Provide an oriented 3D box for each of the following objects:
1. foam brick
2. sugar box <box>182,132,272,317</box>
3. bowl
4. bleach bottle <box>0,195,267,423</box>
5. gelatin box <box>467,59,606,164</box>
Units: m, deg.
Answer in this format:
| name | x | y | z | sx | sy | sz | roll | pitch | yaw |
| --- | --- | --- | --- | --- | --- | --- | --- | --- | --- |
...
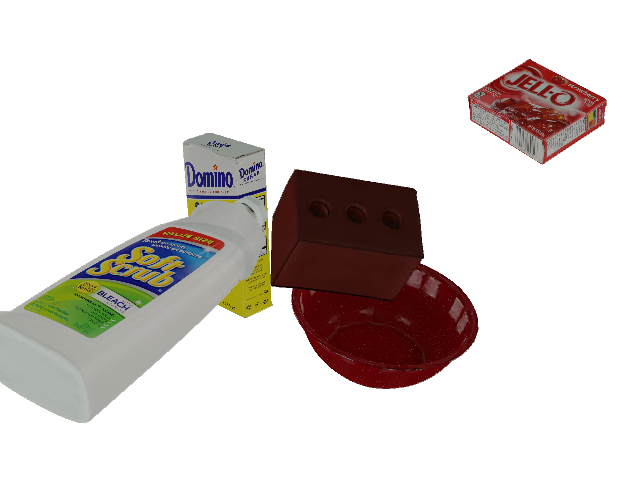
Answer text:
| name | x | y | z | sx | sy | sz | roll | pitch | yaw |
| --- | --- | --- | --- | --- | --- | --- | --- | --- | --- |
| foam brick | 0.014 | -0.002 | 0.630 | 0.078 | 0.053 | 0.051 | 7 | -35 | -15 |
| sugar box | -0.097 | -0.017 | 1.113 | 0.048 | 0.176 | 0.093 | -23 | 29 | -37 |
| bowl | 0.052 | 0.078 | 0.921 | 0.162 | 0.055 | 0.162 | 6 | 33 | -4 |
| bleach bottle | -0.130 | 0.033 | 0.821 | 0.103 | 0.068 | 0.250 | 22 | 41 | 25 |
| gelatin box | 0.179 | -0.109 | 0.886 | 0.073 | 0.030 | 0.089 | -32 | 48 | -21 |
